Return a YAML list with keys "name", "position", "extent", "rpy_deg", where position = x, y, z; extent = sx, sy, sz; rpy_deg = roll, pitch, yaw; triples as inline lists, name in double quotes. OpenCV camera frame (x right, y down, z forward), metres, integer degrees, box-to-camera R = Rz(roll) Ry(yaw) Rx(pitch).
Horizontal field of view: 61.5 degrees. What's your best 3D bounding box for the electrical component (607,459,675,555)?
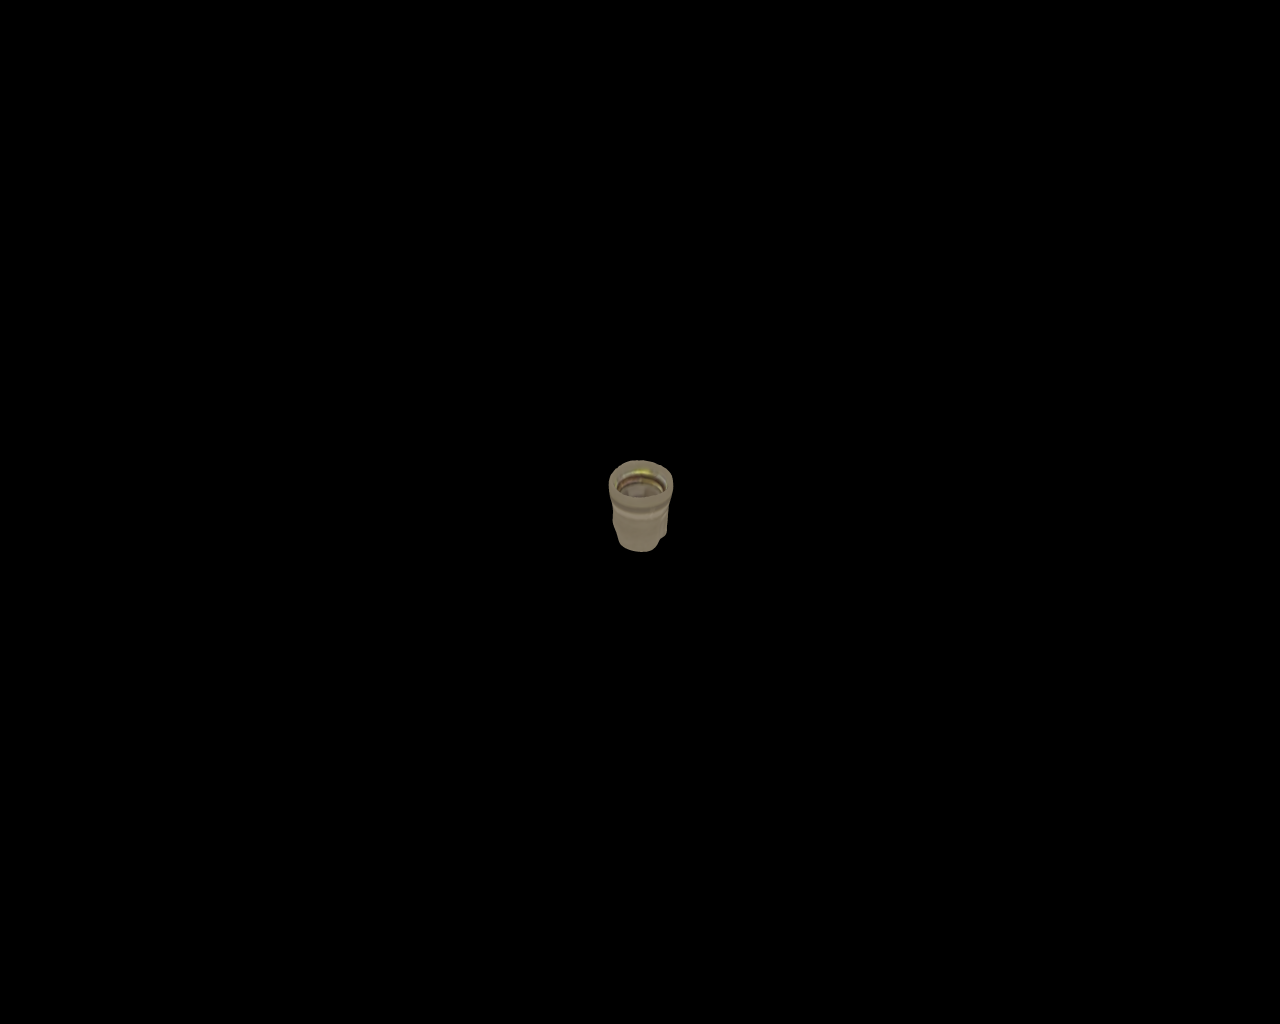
- name: "electrical component"
  position: [0.001, -0.003, 0.650]
  extent: [0.040, 0.046, 0.040]
  rpy_deg: [0, 38, 0]
